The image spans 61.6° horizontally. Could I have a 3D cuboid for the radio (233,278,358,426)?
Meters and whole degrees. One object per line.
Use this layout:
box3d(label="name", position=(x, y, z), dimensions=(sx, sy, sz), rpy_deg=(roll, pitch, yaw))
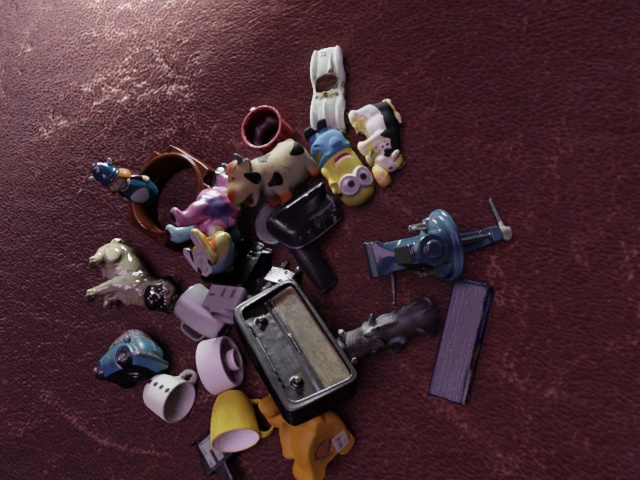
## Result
box3d(label="radio", position=(-0.048, 0.186, 0.908), dimensions=(0.131, 0.073, 0.230), rpy_deg=(-25, 52, -18))

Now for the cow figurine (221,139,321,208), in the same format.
box3d(label="cow figurine", position=(-0.100, -0.129, 1.030), dimensions=(0.127, 0.195, 0.085), rpy_deg=(55, 146, -10))

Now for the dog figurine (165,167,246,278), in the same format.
box3d(label="dog figurine", position=(-0.181, -0.048, 1.061), dimensions=(0.219, 0.108, 0.191), rpy_deg=(-35, 76, -31))

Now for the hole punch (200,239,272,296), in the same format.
box3d(label="hole punch", position=(-0.163, 0.063, 1.095), dimensions=(0.142, 0.092, 0.116), rpy_deg=(8, 56, 27))

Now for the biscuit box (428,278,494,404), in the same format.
box3d(label="biscuit box", position=(0.240, 0.168, 0.905), dimensions=(0.063, 0.059, 0.202), rpy_deg=(12, 84, 26))

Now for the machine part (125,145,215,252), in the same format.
box3d(label="machine part", position=(-0.318, -0.091, 1.184), dimensions=(0.202, 0.087, 0.201), rpy_deg=(33, 93, 27))

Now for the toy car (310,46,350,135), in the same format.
box3d(label="toy car", position=(0.019, -0.300, 1.104), dimensions=(0.074, 0.056, 0.201), rpy_deg=(-5, 76, 22))

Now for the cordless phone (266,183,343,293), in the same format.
box3d(label="cordless phone", position=(-0.002, -0.003, 1.039), dimensions=(0.184, 0.146, 0.089), rpy_deg=(57, 145, -6))

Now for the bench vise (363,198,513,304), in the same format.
box3d(label="bench vise", position=(0.204, 0.014, 0.913), dimensions=(0.241, 0.223, 0.129), rpy_deg=(-12, 77, -11))

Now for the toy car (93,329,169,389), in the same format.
box3d(label="toy car", position=(-0.399, 0.246, 1.143), dimensions=(0.162, 0.109, 0.103), rpy_deg=(-26, 46, 27))

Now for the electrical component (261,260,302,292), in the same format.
box3d(label="electrical component", position=(-0.074, 0.077, 1.053), dimensions=(0.063, 0.021, 0.094), rpy_deg=(14, 44, 26))

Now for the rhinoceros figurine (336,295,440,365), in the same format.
box3d(label="rhinoceros figurine", position=(0.118, 0.161, 0.931), dimensions=(0.190, 0.112, 0.073), rpy_deg=(-25, 72, 7))

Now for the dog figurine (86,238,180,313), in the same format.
box3d(label="dog figurine", position=(-0.393, 0.076, 1.183), dimensions=(0.191, 0.121, 0.172), rpy_deg=(-2, 81, 8))

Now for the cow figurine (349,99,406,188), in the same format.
box3d(label="cow figurine", position=(0.123, -0.186, 1.032), dimensions=(0.098, 0.068, 0.167), rpy_deg=(-23, 71, 11))

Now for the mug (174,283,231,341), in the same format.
box3d(label="mug", position=(-0.239, 0.162, 1.100), dimensions=(0.107, 0.081, 0.109), rpy_deg=(34, 103, 18))

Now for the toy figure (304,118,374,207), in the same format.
box3d(label="toy figure", position=(0.040, -0.147, 1.038), dimensions=(0.082, 0.089, 0.180), rpy_deg=(-40, 71, 14))

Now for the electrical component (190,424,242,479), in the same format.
box3d(label="electrical component", position=(-0.189, 0.417, 1.037), dimensions=(0.075, 0.047, 0.119), rpy_deg=(-47, 66, 7))

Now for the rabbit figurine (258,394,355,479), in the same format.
box3d(label="rabbit figurine", position=(-0.048, 0.320, 0.948), dimensions=(0.122, 0.162, 0.173), rpy_deg=(-43, 34, -19))

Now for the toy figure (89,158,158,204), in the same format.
box3d(label="toy figure", position=(-0.394, -0.115, 1.089), dimensions=(0.058, 0.154, 0.064), rpy_deg=(19, 86, 28))
